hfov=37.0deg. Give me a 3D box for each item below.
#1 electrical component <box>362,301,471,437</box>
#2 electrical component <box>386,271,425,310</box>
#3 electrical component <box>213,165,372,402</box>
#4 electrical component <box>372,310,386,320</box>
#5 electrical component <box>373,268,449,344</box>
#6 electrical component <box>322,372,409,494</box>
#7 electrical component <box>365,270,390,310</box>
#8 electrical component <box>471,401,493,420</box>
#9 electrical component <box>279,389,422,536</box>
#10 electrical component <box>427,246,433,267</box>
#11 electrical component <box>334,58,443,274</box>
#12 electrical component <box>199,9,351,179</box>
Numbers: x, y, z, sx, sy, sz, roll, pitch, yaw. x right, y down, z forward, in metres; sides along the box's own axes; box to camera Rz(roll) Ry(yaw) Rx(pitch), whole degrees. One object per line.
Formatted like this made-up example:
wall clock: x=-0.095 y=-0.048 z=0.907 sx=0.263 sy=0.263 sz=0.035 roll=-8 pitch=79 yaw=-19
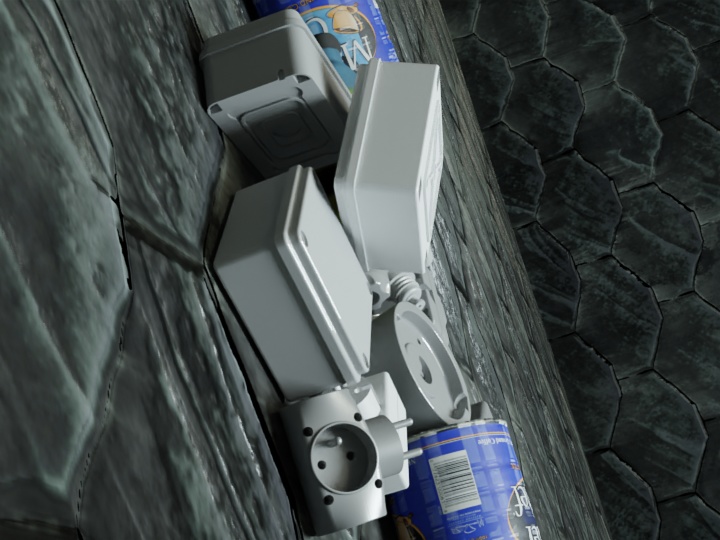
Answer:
electrical component: x=0.032 y=0.085 z=0.829 sx=0.108 sy=0.060 sz=0.108 roll=49 pitch=23 yaw=-29
electrical component: x=0.029 y=0.008 z=0.945 sx=0.078 sy=0.040 sz=0.040 roll=45 pitch=-4 yaw=35
electrical component: x=-0.038 y=0.007 z=0.672 sx=0.108 sy=0.056 sz=0.108 roll=-86 pitch=153 yaw=-62
electrical component: x=0.031 y=0.064 z=0.913 sx=0.066 sy=0.048 sz=0.055 roll=-55 pitch=132 yaw=-75
electrical component: x=0.045 y=0.036 z=0.993 sx=0.059 sy=0.054 sz=0.095 roll=52 pitch=22 yaw=-56
electrical component: x=-0.003 y=0.095 z=0.705 sx=0.083 sy=0.047 sz=0.075 roll=-89 pitch=157 yaw=-61
electrical component: x=0.000 y=0.000 z=0.881 sx=0.043 sy=0.043 sz=0.062 roll=55 pitch=18 yaw=-50
electrical component: x=0.099 y=0.170 z=1.002 sx=0.061 sy=0.062 sz=0.096 roll=-57 pitch=126 yaw=-74
electrical component: x=0.000 y=0.109 z=0.640 sx=0.044 sy=0.079 sz=0.077 roll=-39 pitch=-113 yaw=64
electrical component: x=0.036 y=-0.030 z=1.052 sx=0.057 sy=0.058 sz=0.078 roll=56 pitch=18 yaw=-57
electrical component: x=0.024 y=-0.069 z=0.737 sx=0.108 sy=0.056 sz=0.108 roll=79 pitch=19 yaw=-59
electrical component: x=-0.054 y=-0.120 z=0.751 sx=0.113 sy=0.078 sz=0.057 roll=49 pitch=27 yaw=-59
